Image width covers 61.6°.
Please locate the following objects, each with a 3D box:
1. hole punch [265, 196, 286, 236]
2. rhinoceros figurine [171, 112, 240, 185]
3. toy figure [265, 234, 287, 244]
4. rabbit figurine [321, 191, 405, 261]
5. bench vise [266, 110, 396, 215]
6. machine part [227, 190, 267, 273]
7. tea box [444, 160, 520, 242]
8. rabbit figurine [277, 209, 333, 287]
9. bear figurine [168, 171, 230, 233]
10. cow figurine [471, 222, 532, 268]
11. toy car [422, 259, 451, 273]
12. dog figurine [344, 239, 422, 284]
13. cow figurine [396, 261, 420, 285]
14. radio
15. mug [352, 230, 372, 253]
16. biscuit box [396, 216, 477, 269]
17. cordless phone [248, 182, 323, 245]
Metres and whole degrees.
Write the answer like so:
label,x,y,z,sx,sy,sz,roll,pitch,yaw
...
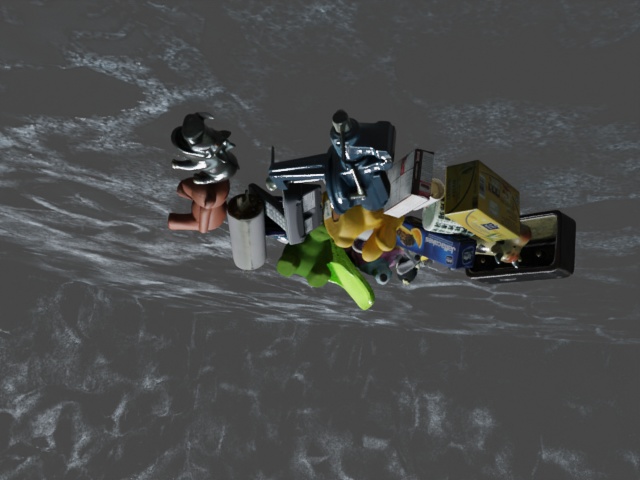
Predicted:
label,x,y,z,sx,sy,sz,roll,pitch,yaw
hole punch,-0.113,-0.045,1.257,0.142,0.092,0.115,1,167,11
rhinoceros figurine,-0.198,-0.153,0.933,0.112,0.073,0.190,5,165,11
toy figure,-0.111,-0.029,1.367,0.154,0.058,0.064,14,147,-18
rabbit figurine,0.105,-0.046,1.086,0.173,0.162,0.122,-4,159,-31
bench vise,0.012,-0.118,0.889,0.241,0.129,0.223,-4,159,20
machine part,-0.154,-0.015,1.150,0.079,0.079,0.243,6,139,4
tea box,0.297,-0.067,0.975,0.068,0.098,0.169,-9,156,42
rabbit figurine,-0.002,-0.004,1.191,0.121,0.159,0.170,26,128,-6
bear figurine,-0.249,-0.089,1.103,0.132,0.120,0.195,12,162,-2
cow figurine,0.349,-0.004,1.120,0.085,0.127,0.195,13,166,-31
toy car,0.341,0.041,1.417,0.073,0.056,0.202,18,161,-14
dog figurine,0.134,0.024,1.351,0.191,0.108,0.219,-27,-163,-17
cow figurine,0.238,0.063,1.458,0.068,0.098,0.167,10,164,11
radio,0.427,0.021,1.163,0.073,0.131,0.230,17,162,-37
mug,0.100,-0.025,1.210,0.107,0.109,0.080,14,177,25
biscuit box,0.237,0.002,1.145,0.059,0.062,0.203,-5,-161,-35
cordless phone,-0.086,-0.091,1.092,0.184,0.089,0.146,36,149,31
